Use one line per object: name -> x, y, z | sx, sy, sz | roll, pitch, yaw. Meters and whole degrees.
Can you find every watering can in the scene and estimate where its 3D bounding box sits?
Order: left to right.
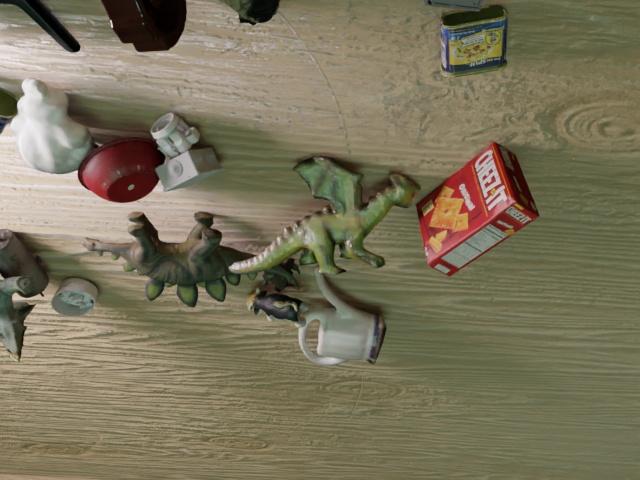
watering can -> 0.061, 0.213, 1.320 | 0.224, 0.339, 0.106 | 7, 38, -2

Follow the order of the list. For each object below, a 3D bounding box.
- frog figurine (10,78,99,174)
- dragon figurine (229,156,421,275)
frog figurine -> -0.469, -0.194, 0.897 | 0.137, 0.125, 0.156 | 23, -32, 5
dragon figurine -> 0.003, -0.052, 1.035 | 0.410, 0.239, 0.124 | -6, 18, -1
